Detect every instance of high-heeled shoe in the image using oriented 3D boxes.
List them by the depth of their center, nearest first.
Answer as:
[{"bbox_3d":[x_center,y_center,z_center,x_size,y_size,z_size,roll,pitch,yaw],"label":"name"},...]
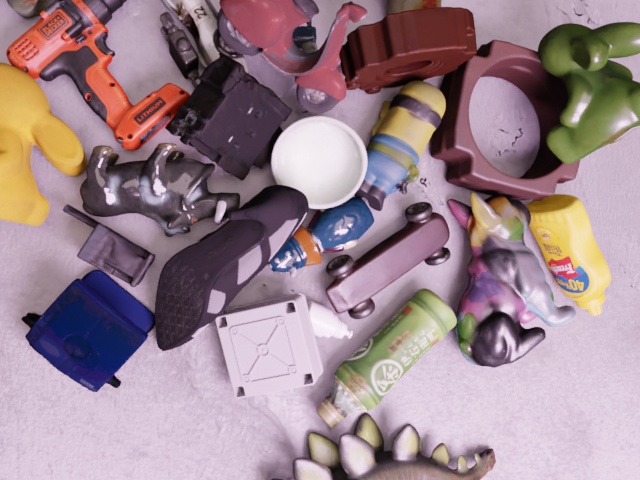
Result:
[{"bbox_3d":[-0.109,0.034,0.674,0.086,0.145,0.248,45,115,19],"label":"high-heeled shoe"}]

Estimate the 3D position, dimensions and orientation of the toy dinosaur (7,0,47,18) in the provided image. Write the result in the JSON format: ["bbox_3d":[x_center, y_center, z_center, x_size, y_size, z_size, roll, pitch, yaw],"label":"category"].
[{"bbox_3d":[-0.289,-0.370,0.590,0.131,0.192,0.405,44,78,-7],"label":"toy dinosaur"}]

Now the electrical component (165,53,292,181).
[{"bbox_3d":[-0.101,-0.143,0.661,0.115,0.058,0.134,-53,145,6],"label":"electrical component"}]

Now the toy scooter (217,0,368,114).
[{"bbox_3d":[-0.023,-0.241,0.611,0.184,0.135,0.075,40,44,-11],"label":"toy scooter"}]

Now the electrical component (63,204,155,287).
[{"bbox_3d":[-0.259,0.008,0.643,0.119,0.075,0.047,31,80,-15],"label":"electrical component"}]

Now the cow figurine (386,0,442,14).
[{"bbox_3d":[0.118,-0.379,0.738,0.085,0.127,0.194,-16,106,-13],"label":"cow figurine"}]

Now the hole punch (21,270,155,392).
[{"bbox_3d":[-0.270,0.109,0.632,0.142,0.092,0.116,42,83,-13],"label":"hole punch"}]

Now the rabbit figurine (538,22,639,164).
[{"bbox_3d":[0.338,-0.205,0.686,0.121,0.159,0.170,-27,79,-4],"label":"rabbit figurine"}]

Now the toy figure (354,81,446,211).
[{"bbox_3d":[0.110,-0.130,0.731,0.082,0.089,0.180,35,78,-18],"label":"toy figure"}]

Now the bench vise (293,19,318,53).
[{"bbox_3d":[-0.047,-0.344,0.689,0.224,0.129,0.240,-5,85,-11],"label":"bench vise"}]

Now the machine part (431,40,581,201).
[{"bbox_3d":[0.271,-0.166,0.775,0.201,0.087,0.201,11,84,-14],"label":"machine part"}]

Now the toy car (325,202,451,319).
[{"bbox_3d":[0.093,0.028,0.740,0.202,0.053,0.089,-34,115,-12],"label":"toy car"}]

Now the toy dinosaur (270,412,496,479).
[{"bbox_3d":[0.041,0.343,0.695,0.471,0.105,0.198,-13,84,-23],"label":"toy dinosaur"}]

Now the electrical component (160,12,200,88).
[{"bbox_3d":[-0.172,-0.235,0.678,0.021,0.063,0.094,-31,97,-13],"label":"electrical component"}]

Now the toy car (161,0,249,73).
[{"bbox_3d":[-0.154,-0.282,0.679,0.056,0.073,0.201,-35,96,-13],"label":"toy car"}]

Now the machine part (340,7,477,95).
[{"bbox_3d":[0.112,-0.241,0.697,0.179,0.179,0.056,-11,92,-14],"label":"machine part"}]

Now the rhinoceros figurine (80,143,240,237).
[{"bbox_3d":[-0.194,-0.060,0.662,0.190,0.073,0.112,3,86,-14],"label":"rhinoceros figurine"}]

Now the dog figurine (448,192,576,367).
[{"bbox_3d":[0.234,0.042,0.751,0.191,0.108,0.219,-32,91,-10],"label":"dog figurine"}]

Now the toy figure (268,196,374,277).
[{"bbox_3d":[-0.001,-0.001,0.715,0.154,0.057,0.064,-31,52,-8],"label":"toy figure"}]

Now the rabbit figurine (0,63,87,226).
[{"bbox_3d":[-0.350,-0.109,0.602,0.162,0.122,0.173,12,84,-17],"label":"rabbit figurine"}]
